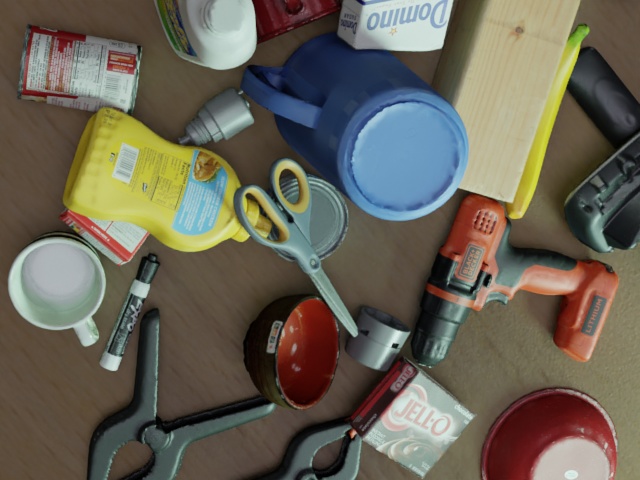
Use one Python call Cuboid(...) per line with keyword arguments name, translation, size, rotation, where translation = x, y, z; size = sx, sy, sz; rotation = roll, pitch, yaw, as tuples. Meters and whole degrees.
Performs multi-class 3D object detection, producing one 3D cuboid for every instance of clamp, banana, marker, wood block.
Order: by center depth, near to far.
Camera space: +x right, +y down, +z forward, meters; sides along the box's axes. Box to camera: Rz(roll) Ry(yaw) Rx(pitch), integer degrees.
Cuboid(name="wood block", translation=(0.165, -0.151, 1.029), size=(0.090, 0.090, 0.206), rotation=(16, 99, -13))
Cuboid(name="marker", translation=(-0.185, 0.070, 1.042), size=(0.020, 0.020, 0.121), rotation=(21, 97, -15))
Cuboid(name="banana", translation=(0.216, -0.120, 1.058), size=(0.037, 0.069, 0.198), rotation=(17, 101, 5))
Cuboid(name="clamp", translation=(-0.169, 0.180, 1.059), size=(0.210, 0.036, 0.164), rotation=(-44, 106, 0))
Cuboid(name="clamp", translation=(-0.010, 0.259, 1.106), size=(0.171, 0.039, 0.120), rotation=(-40, 107, -1))

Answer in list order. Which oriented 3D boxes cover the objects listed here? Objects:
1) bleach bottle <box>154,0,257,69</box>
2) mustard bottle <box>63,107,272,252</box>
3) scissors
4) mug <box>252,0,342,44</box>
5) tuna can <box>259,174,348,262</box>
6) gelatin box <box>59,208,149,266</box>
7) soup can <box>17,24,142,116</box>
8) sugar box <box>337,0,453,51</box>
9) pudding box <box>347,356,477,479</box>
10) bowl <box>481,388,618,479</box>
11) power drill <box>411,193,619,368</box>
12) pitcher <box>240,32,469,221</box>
Cuboid(name="bleach bottle", translation=(-0.094, -0.195, 0.883), size=(0.068, 0.251, 0.102), rotation=(-19, 105, -8))
Cuboid(name="mustard bottle", translation=(-0.130, -0.043, 0.976), size=(0.191, 0.058, 0.096), rotation=(22, 70, -24))
Cuboid(name="scissors", translation=(-0.007, 0.001, 1.022), size=(0.201, 0.016, 0.096), rotation=(43, 61, -34))
Cuboid(name="mug", translation=(-0.032, -0.231, 0.961), size=(0.093, 0.117, 0.081), rotation=(-21, 100, 5))
Cuboid(name="tuna can", translation=(-0.017, -0.022, 1.048), size=(0.086, 0.034, 0.086), rotation=(-2, 102, -11))
Cuboid(name="gelatin box", translation=(-0.187, -0.033, 0.996), size=(0.073, 0.030, 0.089), rotation=(41, 60, -16))
Cuboid(name="soup can", translation=(-0.217, -0.152, 0.963), size=(0.102, 0.068, 0.068), rotation=(8, 100, -13))
Cuboid(name="sugar box", translation=(0.077, -0.251, 0.915), size=(0.093, 0.048, 0.176), rotation=(-5, 119, -25))
Cuboid(name="pudding box", translation=(0.095, 0.183, 1.094), size=(0.090, 0.039, 0.113), rotation=(-49, 130, 2))
Cuboid(name="bowl", translation=(0.258, 0.244, 1.150), size=(0.162, 0.055, 0.162), rotation=(-2, 102, -11))
Cuboid(name="power drill", translation=(0.199, 0.063, 1.097), size=(0.187, 0.057, 0.184), rotation=(18, 97, -15))
Cuboid(name="pitcher", translation=(0.032, -0.103, 0.931), size=(0.149, 0.243, 0.145), rotation=(-28, 111, -2))
